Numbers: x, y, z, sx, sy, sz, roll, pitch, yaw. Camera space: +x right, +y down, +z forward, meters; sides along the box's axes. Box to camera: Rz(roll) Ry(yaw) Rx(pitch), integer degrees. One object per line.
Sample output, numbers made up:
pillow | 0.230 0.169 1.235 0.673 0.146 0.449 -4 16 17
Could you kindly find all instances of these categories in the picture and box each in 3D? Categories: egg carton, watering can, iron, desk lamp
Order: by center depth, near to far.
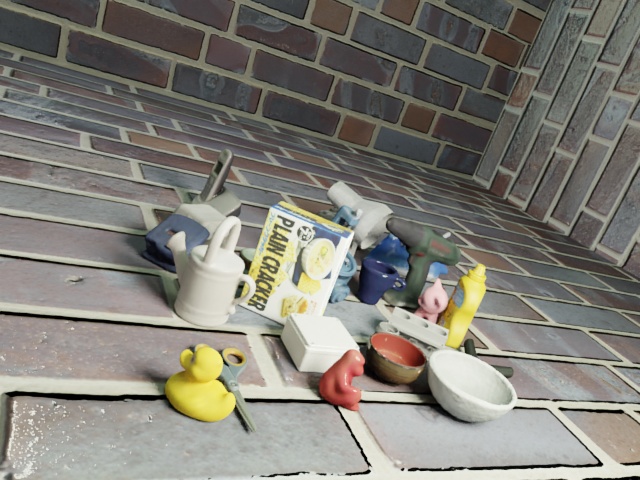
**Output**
watering can | -0.193 0.044 1.013 0.173 0.194 0.101 17 19 -9
egg carton | -0.275 -0.034 1.345 0.149 0.069 0.108 33 22 33
desk lamp | 0.064 -0.027 1.453 0.202 0.213 0.118 29 20 24
iron | 0.254 0.023 1.625 0.259 0.141 0.118 10 21 -28

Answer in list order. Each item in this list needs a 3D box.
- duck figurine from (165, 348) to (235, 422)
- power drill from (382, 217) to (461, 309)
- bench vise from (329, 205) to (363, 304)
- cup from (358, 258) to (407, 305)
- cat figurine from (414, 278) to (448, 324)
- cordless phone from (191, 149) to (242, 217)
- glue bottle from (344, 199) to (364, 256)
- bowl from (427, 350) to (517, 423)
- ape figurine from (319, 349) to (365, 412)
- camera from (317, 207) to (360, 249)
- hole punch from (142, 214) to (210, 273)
duck figurine | -0.160 0.194 0.797 0.104 0.086 0.078 26 19 18
power drill | 0.226 0.058 1.391 0.230 0.208 0.075 10 21 -28
bench vise | 0.006 0.006 1.289 0.206 0.220 0.122 28 20 22
cup | 0.138 0.108 1.337 0.117 0.095 0.092 28 20 21
cat figurine | 0.267 0.144 1.336 0.067 0.118 0.128 27 20 20
cordless phone | -0.250 -0.132 1.464 0.094 0.185 0.147 3 25 -42
glue bottle | 0.086 -0.031 1.552 0.037 0.173 0.078 8 22 -32
bowl | 0.261 0.274 1.030 0.167 0.075 0.167 18 18 -6
ape figurine | 0.044 0.220 0.928 0.076 0.092 0.078 21 18 1
camera | 0.075 -0.038 1.673 0.136 0.101 0.144 34 23 35
hole punch | -0.295 0.006 1.179 0.108 0.091 0.101 25 19 15
